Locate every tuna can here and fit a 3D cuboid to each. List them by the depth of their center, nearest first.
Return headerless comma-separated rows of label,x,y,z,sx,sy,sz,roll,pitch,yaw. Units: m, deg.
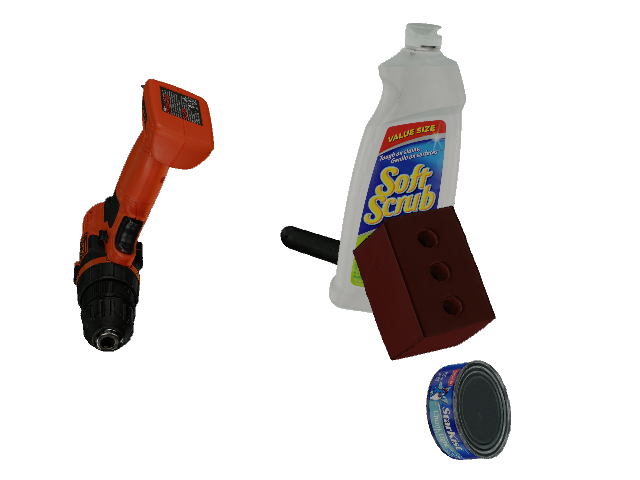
tuna can,0.131,0.150,0.942,0.034,0.086,0.085,-14,-9,41

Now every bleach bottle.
bleach bottle,0.068,-0.062,0.930,0.102,0.251,0.068,6,18,5

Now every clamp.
clamp,0.065,0.027,1.226,0.164,0.036,0.210,-17,50,-37

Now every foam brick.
foam brick,0.063,0.027,0.659,0.052,0.078,0.051,-12,-17,-27

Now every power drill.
power drill,-0.150,-0.024,0.874,0.057,0.188,0.184,19,28,-24
